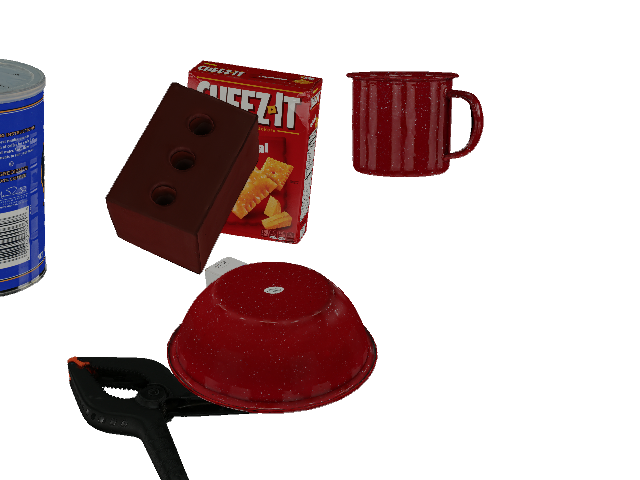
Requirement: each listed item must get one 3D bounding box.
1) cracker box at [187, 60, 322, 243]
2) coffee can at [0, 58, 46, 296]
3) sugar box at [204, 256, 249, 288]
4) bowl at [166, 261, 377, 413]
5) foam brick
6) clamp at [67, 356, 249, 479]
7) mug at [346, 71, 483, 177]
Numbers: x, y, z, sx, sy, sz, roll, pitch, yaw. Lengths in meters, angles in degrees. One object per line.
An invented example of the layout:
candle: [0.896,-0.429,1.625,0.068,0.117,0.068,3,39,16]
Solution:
cracker box: [-0.093,-0.112,1.383,0.164,0.214,0.072,10,23,7]
coffee can: [-0.238,-0.044,0.721,0.103,0.140,0.103,4,22,-2]
sugar box: [-0.045,0.087,1.153,0.176,0.093,0.048,23,38,35]
bowl: [-0.036,0.061,0.807,0.162,0.055,0.162,2,27,-1]
foam brick: [-0.071,-0.033,0.568,0.053,0.078,0.051,22,-21,6]
clamp: [-0.140,0.149,0.973,0.210,0.036,0.164,23,36,31]
mug: [0.078,-0.097,0.881,0.117,0.081,0.093,5,13,25]
